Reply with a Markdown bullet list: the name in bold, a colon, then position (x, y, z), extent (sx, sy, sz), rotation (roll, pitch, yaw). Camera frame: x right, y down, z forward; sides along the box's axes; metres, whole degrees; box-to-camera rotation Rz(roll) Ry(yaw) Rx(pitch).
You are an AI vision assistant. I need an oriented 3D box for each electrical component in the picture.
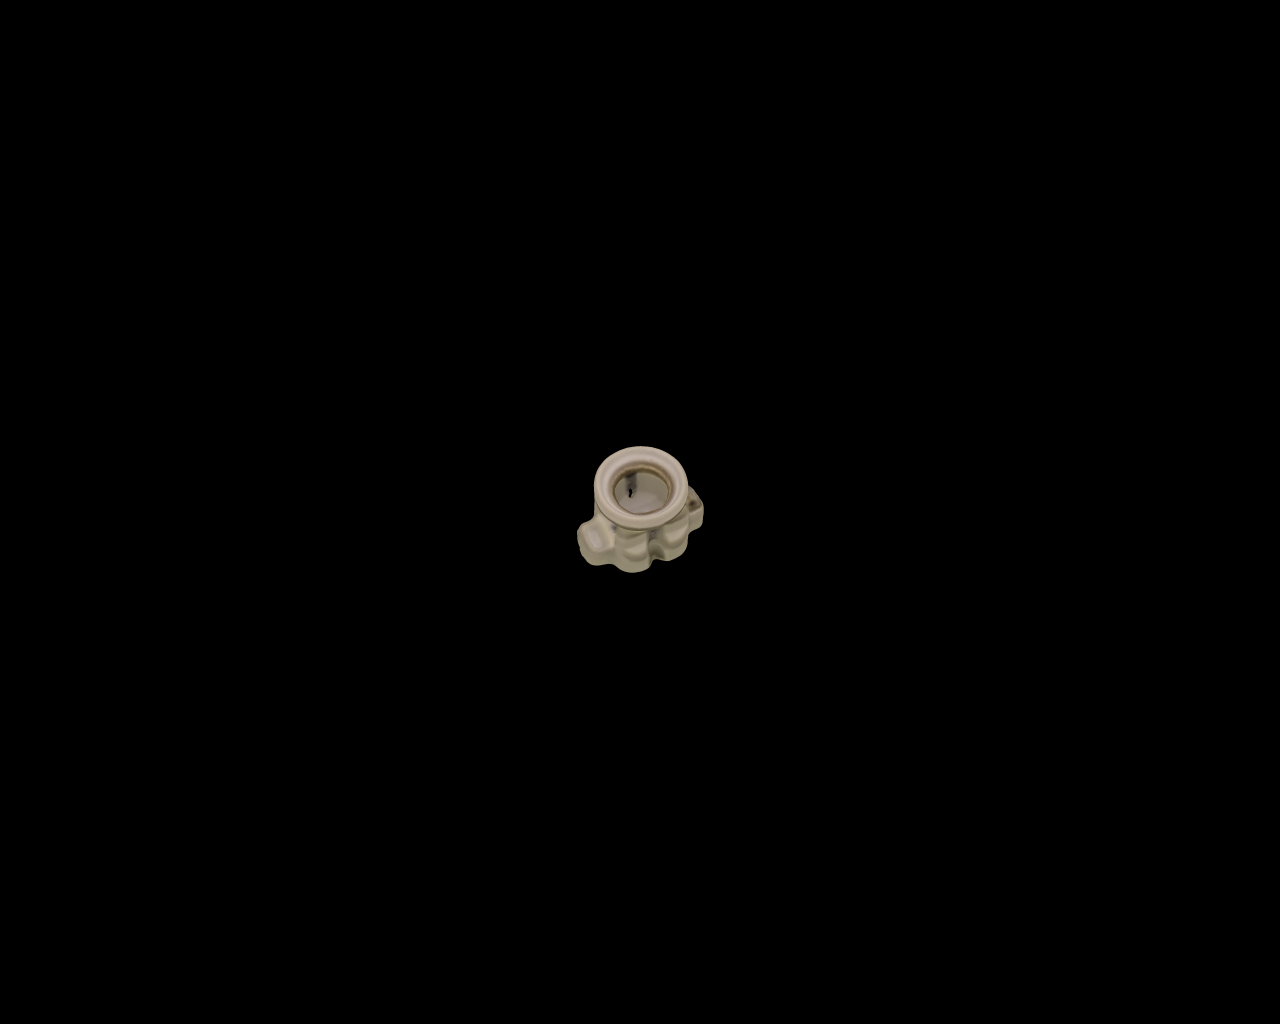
- **electrical component**: position (0.001, -0.003, 0.650), extent (0.078, 0.058, 0.056), rotation (-20, -31, -13)
